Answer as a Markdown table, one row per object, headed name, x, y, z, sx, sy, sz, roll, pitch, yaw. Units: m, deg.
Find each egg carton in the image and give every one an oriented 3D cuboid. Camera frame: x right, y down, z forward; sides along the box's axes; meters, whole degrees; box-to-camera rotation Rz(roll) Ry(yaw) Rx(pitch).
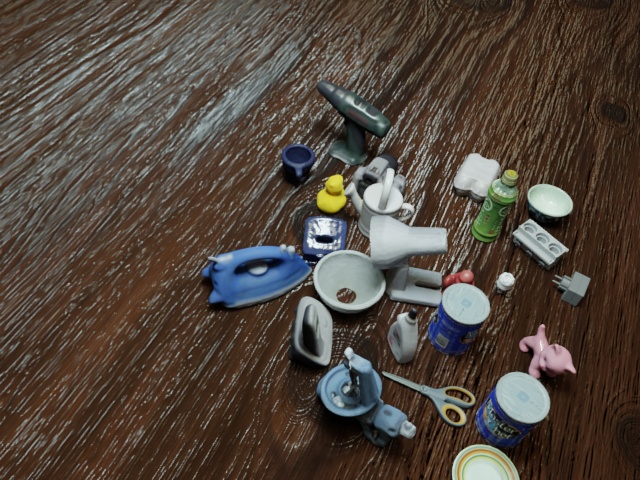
| name | x | y | z | sx | sy | sz | roll | pitch | yaw |
| --- | --- | --- | --- | --- | --- | --- | --- | --- | --- |
| egg carton | 0.441 | -0.178 | 1.612 | 0.107 | 0.069 | 0.150 | 24 | 52 | 13 |

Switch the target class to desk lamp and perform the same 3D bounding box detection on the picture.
| name | x | y | z | sx | sy | sz | roll | pitch | yaw |
| --- | --- | --- | --- | --- | --- | --- | --- | --- | --- |
| desk lamp | 0.201 | 0.041 | 1.313 | 0.203 | 0.213 | 0.118 | 9 | 51 | 1 |

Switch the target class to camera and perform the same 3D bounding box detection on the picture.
| name | x | y | z | sx | sy | sz | roll | pitch | yaw |
| --- | --- | --- | --- | --- | --- | --- | --- | --- | --- |
| camera | 0.176 | -0.176 | 1.561 | 0.143 | 0.101 | 0.137 | 26 | 53 | 15 |

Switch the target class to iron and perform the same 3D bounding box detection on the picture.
| name | x | y | z | sx | sy | sz | roll | pitch | yaw |
| --- | --- | --- | --- | --- | --- | --- | --- | --- | --- |
| iron | -0.137 | 0.059 | 1.308 | 0.259 | 0.141 | 0.118 | -13 | 53 | -16 |

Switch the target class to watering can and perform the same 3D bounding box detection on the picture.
| name | x | y | z | sx | sy | sz | roll | pitch | yaw |
| --- | --- | --- | --- | --- | --- | --- | --- | --- | --- |
| watering can | 0.148 | -0.096 | 1.431 | 0.173 | 0.194 | 0.101 | -3 | 51 | -9 |

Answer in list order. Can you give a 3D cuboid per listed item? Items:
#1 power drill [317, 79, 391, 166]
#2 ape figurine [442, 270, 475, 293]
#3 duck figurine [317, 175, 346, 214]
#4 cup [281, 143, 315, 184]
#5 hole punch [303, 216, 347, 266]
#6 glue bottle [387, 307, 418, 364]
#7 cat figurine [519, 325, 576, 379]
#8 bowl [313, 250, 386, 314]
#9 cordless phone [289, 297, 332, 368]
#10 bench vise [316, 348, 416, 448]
| name | x | y | z | sx | sy | sz | roll | pitch | yaw |
| --- | --- | --- | --- | --- | --- | --- | --- | --- | --- |
| power drill | 0.082 | -0.319 | 1.596 | 0.229 | 0.208 | 0.076 | 28 | 53 | 16 |
| ape figurine | 0.336 | 0.104 | 1.356 | 0.076 | 0.092 | 0.077 | -21 | 56 | -22 |
| duck figurine | 0.033 | -0.128 | 1.514 | 0.077 | 0.086 | 0.105 | 21 | 52 | 11 |
| cup | -0.060 | -0.189 | 1.548 | 0.092 | 0.095 | 0.117 | 0 | 51 | -7 |
| hole punch | 0.013 | 0.005 | 1.401 | 0.108 | 0.091 | 0.101 | 5 | 51 | -2 |
| glue bottle | 0.182 | 0.192 | 1.215 | 0.037 | 0.173 | 0.078 | -15 | 54 | -17 |
| cat figurine | 0.497 | 0.246 | 1.243 | 0.067 | 0.118 | 0.127 | -3 | 51 | -9 |
| bowl | 0.064 | 0.109 | 1.332 | 0.167 | 0.075 | 0.167 | 3 | 51 | -4 |
| cordless phone | -0.013 | 0.169 | 1.203 | 0.094 | 0.185 | 0.147 | 4 | 51 | -3 |
| bench vise | 0.096 | 0.289 | 1.096 | 0.207 | 0.220 | 0.121 | 17 | 51 | 7 |
